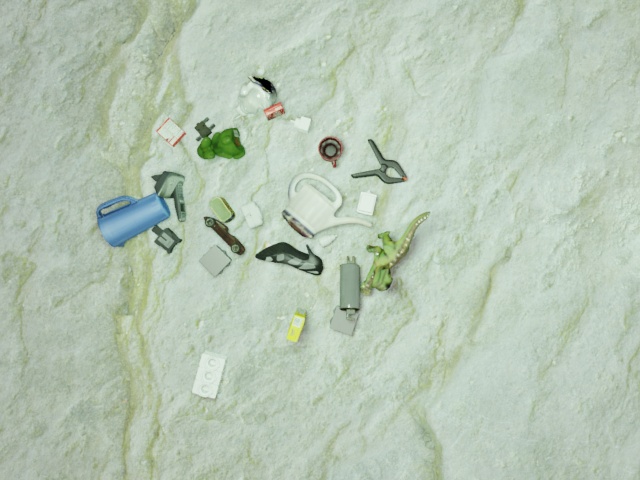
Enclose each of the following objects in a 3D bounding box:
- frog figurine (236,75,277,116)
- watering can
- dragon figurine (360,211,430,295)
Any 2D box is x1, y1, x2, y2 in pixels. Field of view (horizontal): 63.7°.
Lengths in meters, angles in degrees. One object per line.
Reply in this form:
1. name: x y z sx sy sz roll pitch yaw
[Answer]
1. frog figurine: -0.245 -0.539 1.970 0.137 0.125 0.156 30 126 -8
2. watering can: 0.006 -0.097 1.932 0.349 0.103 0.224 40 89 9
3. dragon figurine: 0.257 0.079 1.843 0.121 0.402 0.249 25 50 -15
